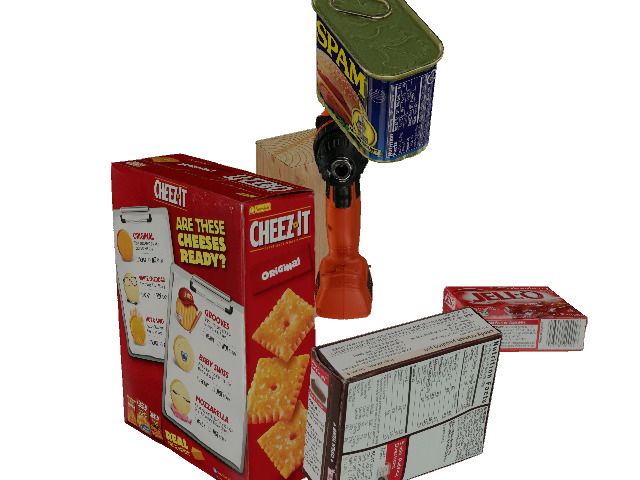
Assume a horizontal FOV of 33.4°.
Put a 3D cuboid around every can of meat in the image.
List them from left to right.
[{"bbox_3d":[0.035,-0.113,0.718,0.057,0.102,0.084,-22,-37,-17],"label":"can of meat"}]

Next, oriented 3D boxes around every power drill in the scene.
[{"bbox_3d":[0.022,-0.025,0.995,0.057,0.188,0.184,2,20,3],"label":"power drill"}]

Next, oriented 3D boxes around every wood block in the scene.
[{"bbox_3d":[-0.019,-0.017,1.277,0.090,0.206,0.090,-15,31,-27],"label":"wood block"}]

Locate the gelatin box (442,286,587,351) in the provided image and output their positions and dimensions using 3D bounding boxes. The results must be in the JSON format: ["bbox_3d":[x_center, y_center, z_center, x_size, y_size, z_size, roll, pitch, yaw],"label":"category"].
[{"bbox_3d":[0.145,0.058,0.806,0.089,0.030,0.073,1,15,-12],"label":"gelatin box"}]

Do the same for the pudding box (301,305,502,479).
[{"bbox_3d":[0.047,0.094,0.618,0.113,0.090,0.039,-13,32,-30],"label":"pudding box"}]

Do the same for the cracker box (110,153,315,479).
[{"bbox_3d":[-0.077,0.055,0.775,0.071,0.214,0.164,-14,21,-40],"label":"cracker box"}]
